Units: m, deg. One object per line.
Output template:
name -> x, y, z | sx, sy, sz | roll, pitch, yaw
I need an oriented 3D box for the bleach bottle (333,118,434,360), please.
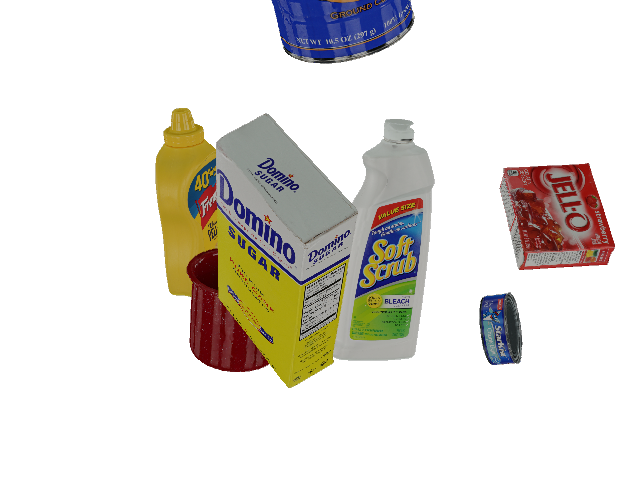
bleach bottle -> 0.063, -0.001, 1.115 | 0.102, 0.251, 0.068 | 1, 18, -11

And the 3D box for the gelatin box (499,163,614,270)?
gelatin box -> 0.189, -0.021, 0.861 | 0.073, 0.089, 0.030 | -3, -37, -3

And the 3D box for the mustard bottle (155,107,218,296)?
mustard bottle -> -0.135, -0.044, 1.115 | 0.058, 0.192, 0.096 | 5, 26, 21

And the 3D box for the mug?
mug -> -0.063, 0.066, 0.933 | 0.117, 0.081, 0.093 | 23, 31, 31

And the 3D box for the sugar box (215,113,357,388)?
sugar box -> -0.027, 0.013, 0.680 | 0.048, 0.093, 0.176 | -31, -28, -21

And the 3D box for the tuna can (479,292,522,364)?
tuna can -> 0.218, 0.107, 1.288 | 0.034, 0.086, 0.086 | -8, -3, 20

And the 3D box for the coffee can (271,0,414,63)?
coffee can -> 0.006, -0.214, 0.765 | 0.103, 0.140, 0.103 | -10, 36, 7
